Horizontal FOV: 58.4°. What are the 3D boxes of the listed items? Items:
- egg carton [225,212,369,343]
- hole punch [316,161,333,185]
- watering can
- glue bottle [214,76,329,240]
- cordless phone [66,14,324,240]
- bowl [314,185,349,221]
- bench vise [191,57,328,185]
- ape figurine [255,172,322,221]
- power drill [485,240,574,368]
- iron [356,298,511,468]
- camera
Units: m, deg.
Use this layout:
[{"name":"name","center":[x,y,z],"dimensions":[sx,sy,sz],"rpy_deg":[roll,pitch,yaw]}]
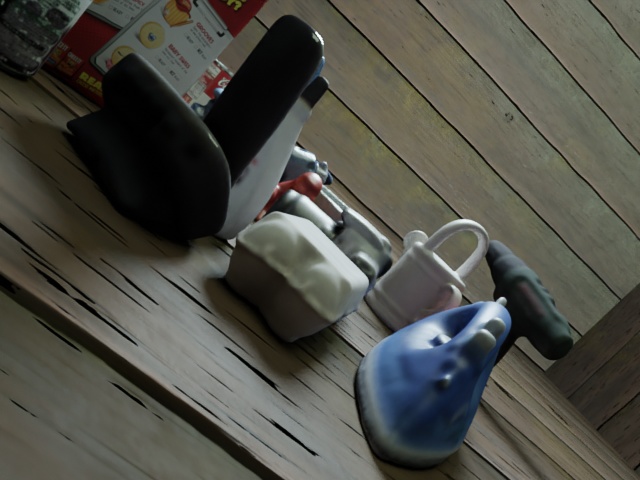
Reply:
[{"name":"egg carton","center":[-0.016,0.031,0.495],"dimensions":[0.107,0.069,0.150],"rpy_deg":[45,8,10]},{"name":"hole punch","center":[-0.047,-0.127,1.070],"dimensions":[0.109,0.091,0.100],"rpy_deg":[35,11,-45]},{"name":"watering can","center":[0.162,0.044,0.846],"dimensions":[0.101,0.194,0.172],"rpy_deg":[34,13,-50]},{"name":"glue bottle","center":[-0.055,-0.085,0.531],"dimensions":[0.078,0.173,0.037],"rpy_deg":[46,8,16]},{"name":"cordless phone","center":[-0.089,-0.108,0.442],"dimensions":[0.147,0.185,0.094],"rpy_deg":[47,9,23]},{"name":"bowl","center":[0.024,-0.014,0.900],"dimensions":[0.168,0.074,0.167],"rpy_deg":[42,8,-7]},{"name":"bench vise","center":[-0.056,-0.173,0.806],"dimensions":[0.208,0.219,0.121],"rpy_deg":[36,11,-44]},{"name":"ape figurine","center":[-0.035,-0.051,0.738],"dimensions":[0.078,0.092,0.076],"rpy_deg":[43,8,0]},{"name":"power drill","center":[0.282,0.131,0.931],"dimensions":[0.076,0.208,0.229],"rpy_deg":[36,11,-44]},{"name":"iron","center":[0.120,0.107,0.511],"dimensions":[0.118,0.141,0.259],"rpy_deg":[45,8,12]},{"name":"camera","center":[0.006,0.002,0.635],"dimensions":[0.137,0.100,0.143],"rpy_deg":[43,8,-2]}]
